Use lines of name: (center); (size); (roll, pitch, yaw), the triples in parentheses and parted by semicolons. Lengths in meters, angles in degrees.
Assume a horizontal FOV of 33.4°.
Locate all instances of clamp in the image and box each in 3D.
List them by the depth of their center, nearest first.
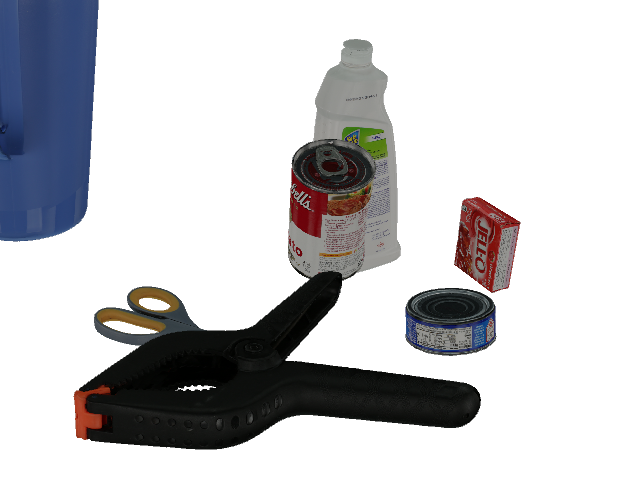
clamp: (-0.038, 0.070, 0.606); (0.209, 0.036, 0.165); (-7, 26, -21)

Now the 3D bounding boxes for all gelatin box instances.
gelatin box: (0.191, 0.004, 1.233); (0.030, 0.089, 0.073); (-13, 32, -28)

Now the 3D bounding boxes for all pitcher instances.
pitcher: (-0.234, -0.122, 0.808); (0.145, 0.243, 0.148); (26, 32, 35)

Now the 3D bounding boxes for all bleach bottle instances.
bleach bottle: (0.040, -0.089, 1.121); (0.102, 0.251, 0.068); (-16, 35, -27)

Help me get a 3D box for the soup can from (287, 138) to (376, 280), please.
soup can: (0.008, -0.024, 0.884); (0.068, 0.102, 0.068); (2, 43, -2)

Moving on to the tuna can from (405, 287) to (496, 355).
tuna can: (0.123, 0.075, 1.008); (0.086, 0.034, 0.086); (-3, 20, 1)

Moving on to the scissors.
scissors: (-0.110, 0.082, 1.003); (0.202, 0.016, 0.096); (9, 30, 2)
